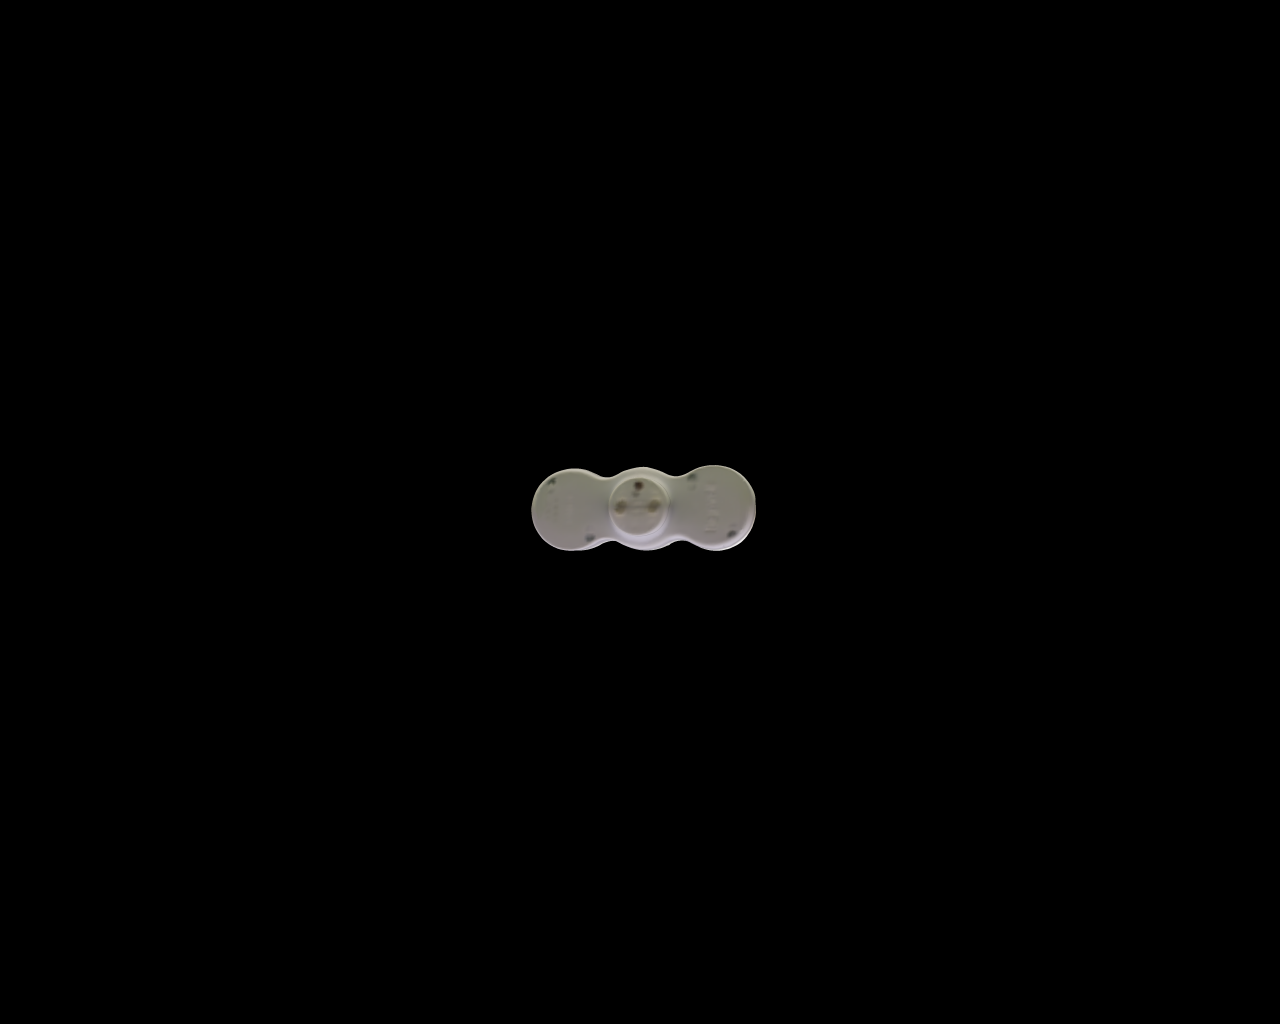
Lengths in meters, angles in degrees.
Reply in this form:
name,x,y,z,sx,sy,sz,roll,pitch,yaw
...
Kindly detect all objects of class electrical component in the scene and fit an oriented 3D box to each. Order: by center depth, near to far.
name,x,y,z,sx,sy,sz,roll,pitch,yaw
electrical component,0.001,-0.003,0.650,0.138,0.052,0.073,0,-4,7
